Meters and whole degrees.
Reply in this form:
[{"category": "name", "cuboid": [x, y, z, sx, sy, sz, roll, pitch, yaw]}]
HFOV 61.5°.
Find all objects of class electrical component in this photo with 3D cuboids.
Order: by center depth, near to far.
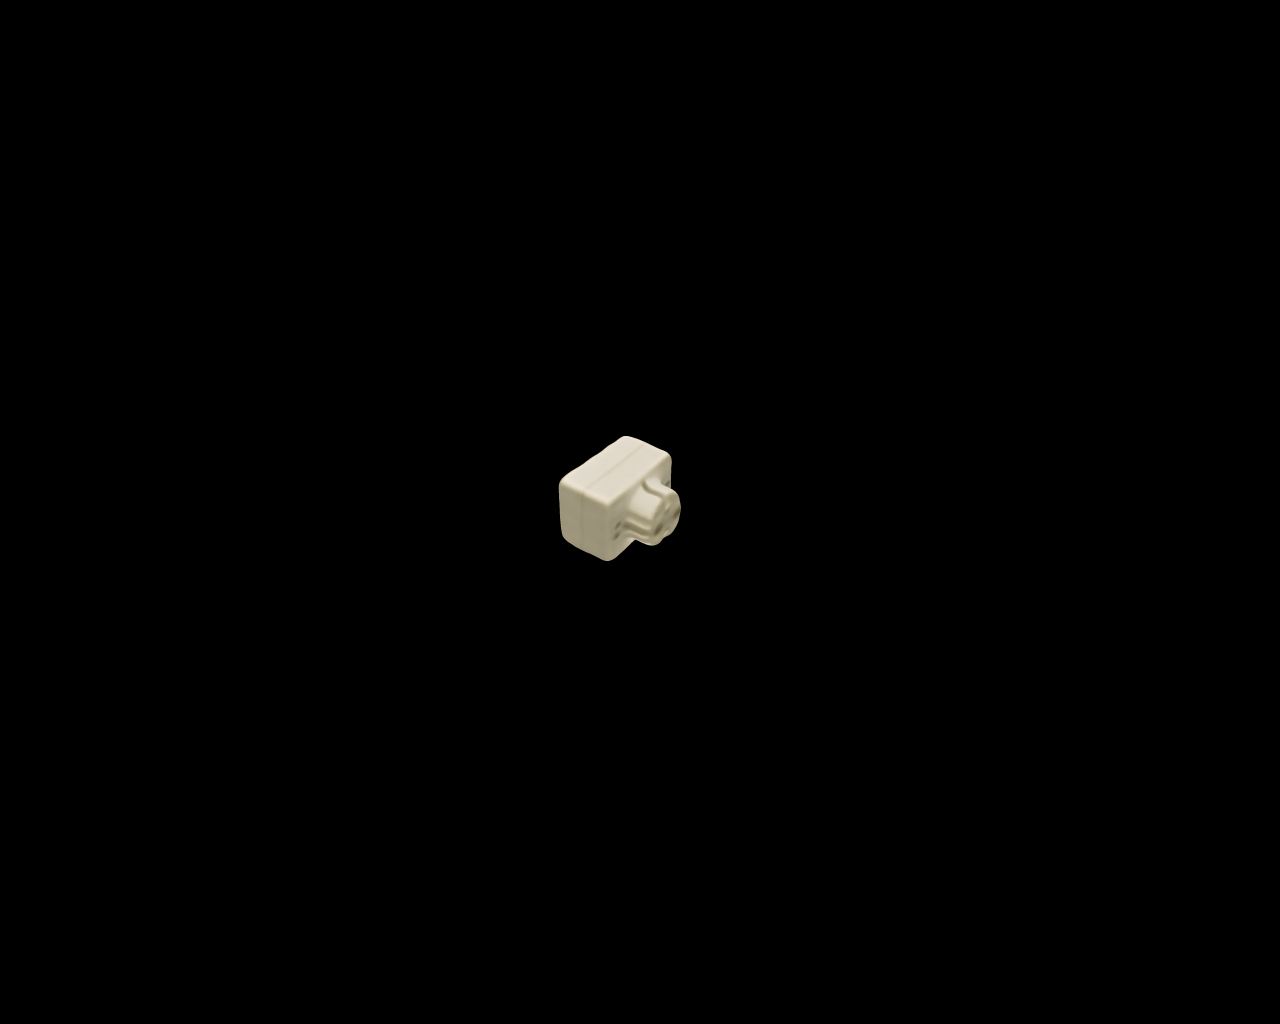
[{"category": "electrical component", "cuboid": [0.001, -0.003, 0.650, 0.077, 0.047, 0.066, 25, 45, 28]}]
